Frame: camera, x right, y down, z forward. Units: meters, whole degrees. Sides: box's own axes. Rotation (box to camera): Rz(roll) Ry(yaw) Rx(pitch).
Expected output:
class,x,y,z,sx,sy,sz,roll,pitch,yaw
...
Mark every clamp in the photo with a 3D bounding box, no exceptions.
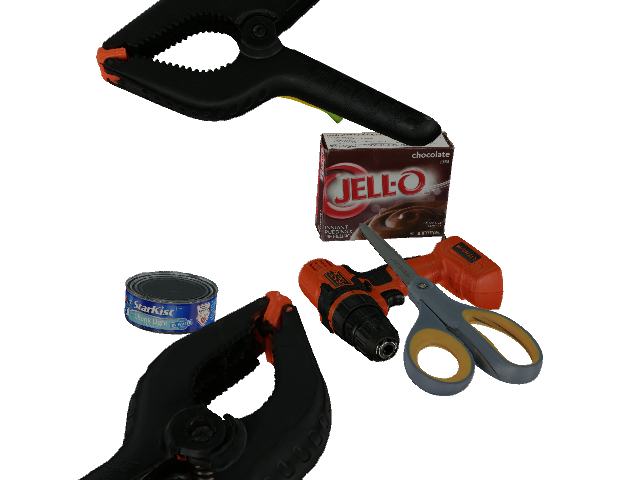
class,x,y,z,sx,sy,sz,roll,pitch,yaw
clamp,-0.036,0.089,0.393,0.120,0.039,0.171,24,49,17
clamp,-0.031,-0.115,0.667,0.210,0.164,0.036,-15,-18,-7

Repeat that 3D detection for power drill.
class,x,y,z,sx,sy,sz,roll,pitch,yaw
power drill,0.090,0.055,1.097,0.187,0.057,0.185,-11,27,-20

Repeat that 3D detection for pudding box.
class,x,y,z,sx,sy,sz,roll,pitch,yaw
pudding box,0.054,-0.048,0.922,0.113,0.090,0.039,-4,34,-9

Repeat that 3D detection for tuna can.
class,x,y,z,sx,sy,sz,roll,pitch,yaw
tuna can,-0.139,0.057,0.993,0.086,0.034,0.086,6,16,-2

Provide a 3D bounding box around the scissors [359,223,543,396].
class,x,y,z,sx,sy,sz,roll,pitch,yaw
scissors,0.061,0.046,0.729,0.096,0.016,0.202,-24,40,-32

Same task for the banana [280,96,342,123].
class,x,y,z,sx,sy,sz,roll,pitch,yaw
banana,-0.053,-0.150,1.055,0.197,0.070,0.037,-8,-37,-47
